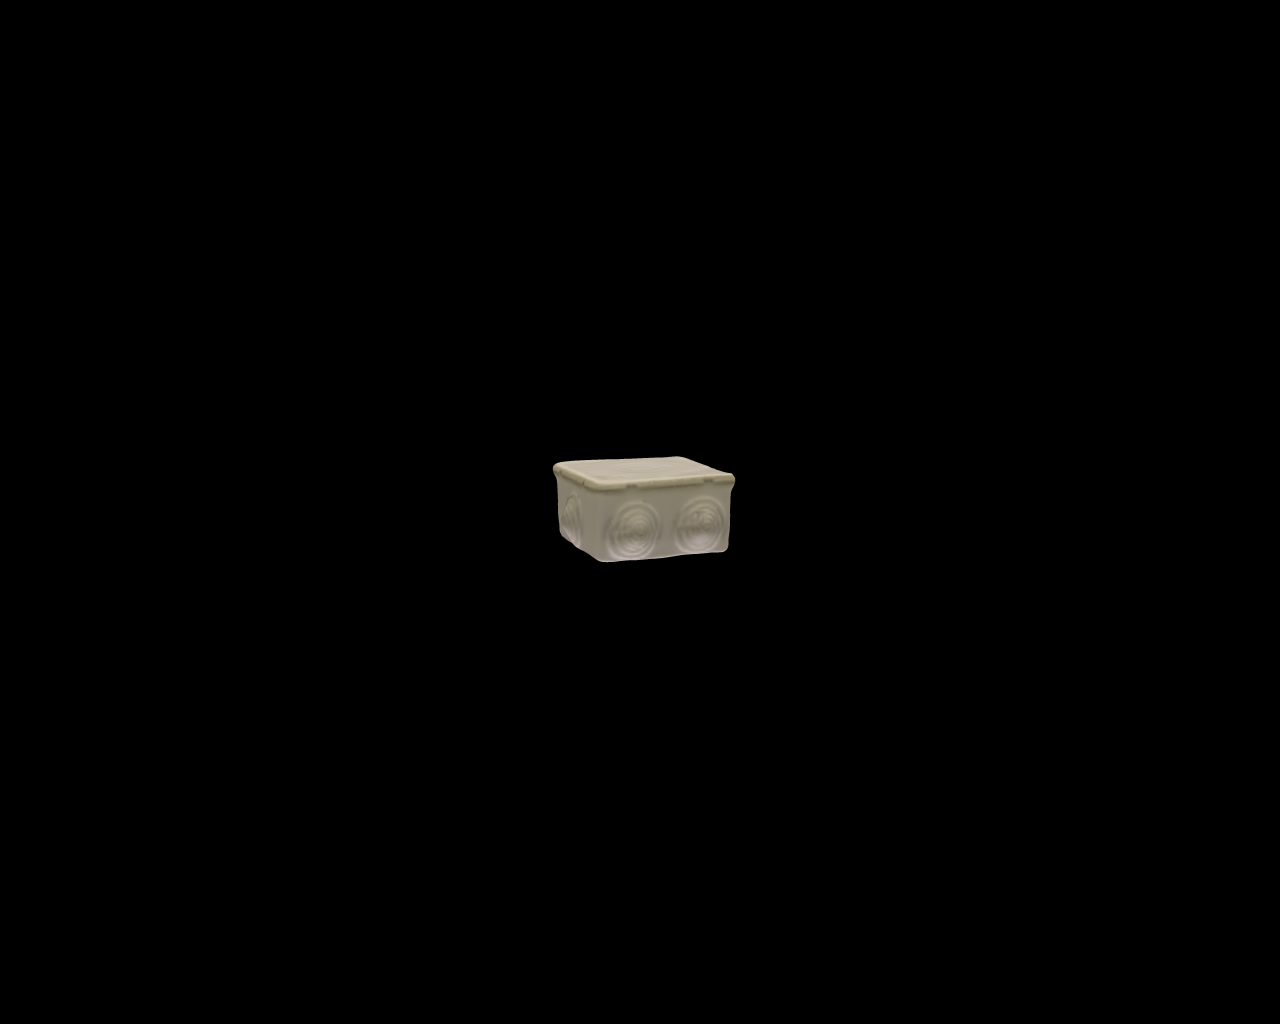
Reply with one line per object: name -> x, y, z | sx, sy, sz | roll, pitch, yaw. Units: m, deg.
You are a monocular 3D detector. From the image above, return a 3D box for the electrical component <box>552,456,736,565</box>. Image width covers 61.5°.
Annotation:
electrical component -> 0.001, -0.003, 0.650 | 0.100, 0.048, 0.100 | -4, 12, -20
